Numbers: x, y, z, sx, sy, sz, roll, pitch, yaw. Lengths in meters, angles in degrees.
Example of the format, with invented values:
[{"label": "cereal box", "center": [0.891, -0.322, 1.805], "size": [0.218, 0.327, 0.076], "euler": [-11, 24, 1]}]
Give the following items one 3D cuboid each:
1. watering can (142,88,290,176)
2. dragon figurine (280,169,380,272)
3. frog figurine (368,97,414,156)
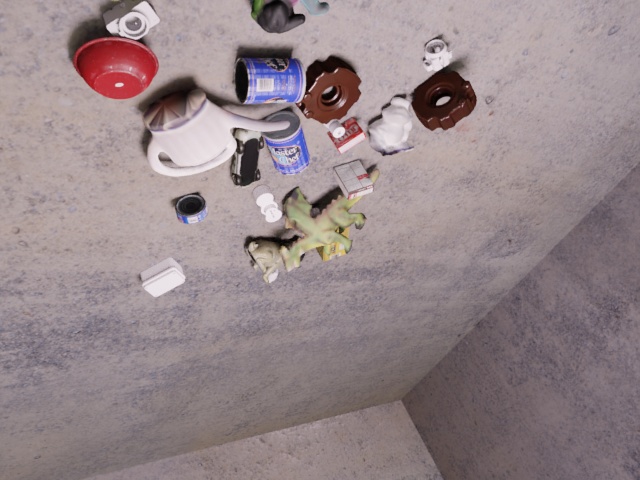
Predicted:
[{"label": "watering can", "center": [-0.259, -0.265, 1.209], "size": [0.347, 0.106, 0.220], "euler": [-25, 145, 3]}, {"label": "dragon figurine", "center": [0.005, -0.081, 1.605], "size": [0.241, 0.123, 0.410], "euler": [24, 93, -25]}, {"label": "frog figurine", "center": [0.205, -0.332, 1.498], "size": [0.138, 0.124, 0.157], "euler": [-10, 105, -13]}]
